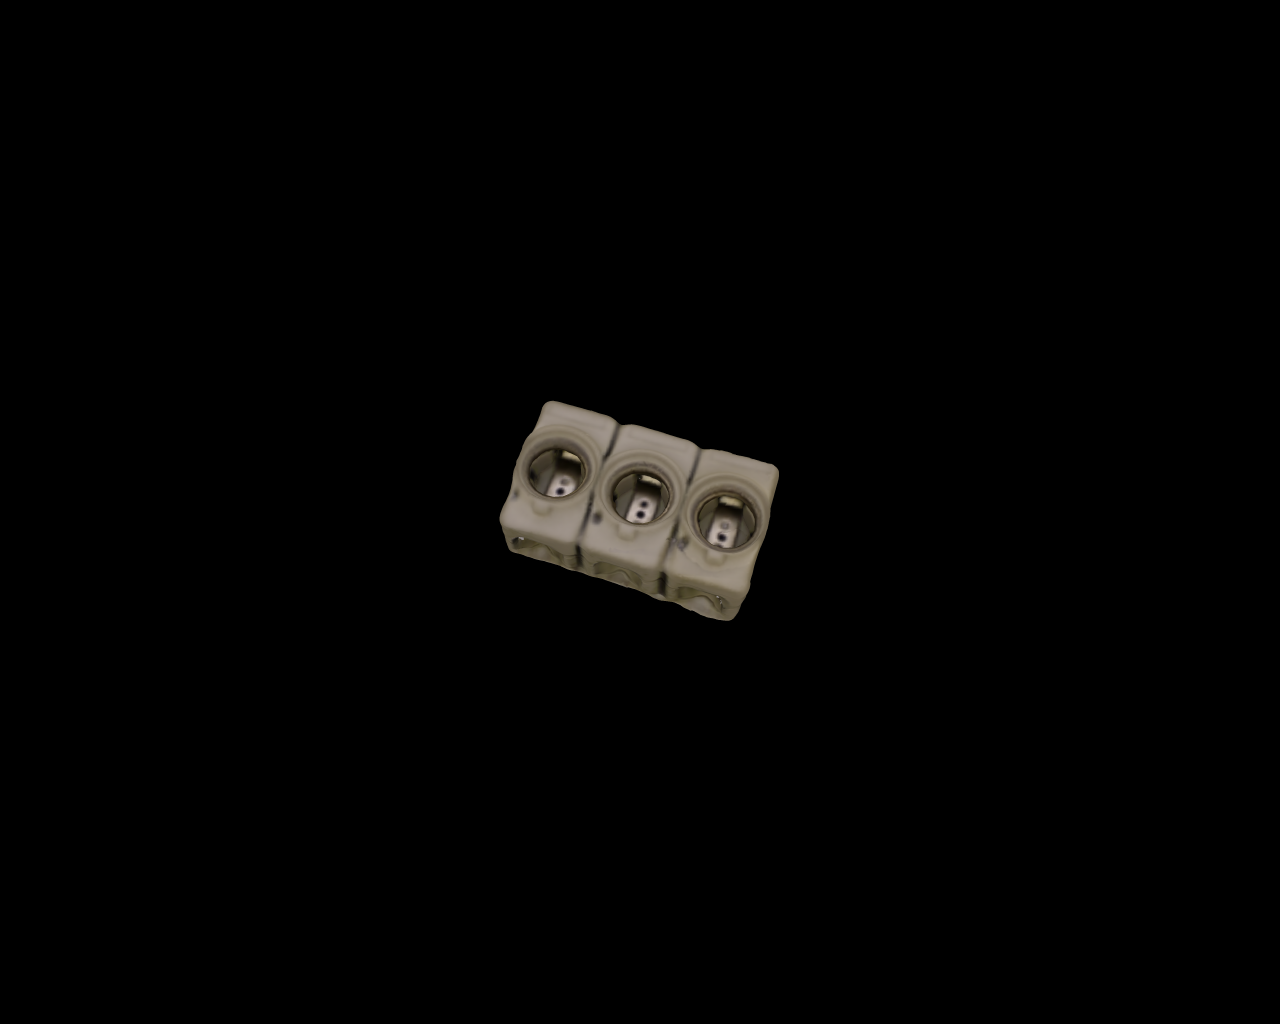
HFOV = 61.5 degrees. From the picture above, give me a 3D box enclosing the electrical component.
[{"bbox_3d":[0.001,-0.003,0.650,0.150,0.089,0.061,17,-22,7],"label":"electrical component"}]
